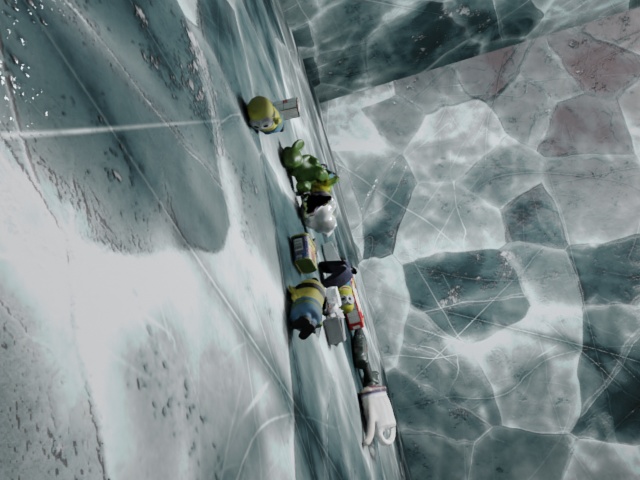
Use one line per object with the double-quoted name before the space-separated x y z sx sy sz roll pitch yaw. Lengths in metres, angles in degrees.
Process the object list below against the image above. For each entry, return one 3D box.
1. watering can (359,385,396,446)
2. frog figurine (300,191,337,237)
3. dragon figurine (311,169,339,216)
"watering can" 0.210 0.662 1.945 0.103 0.228 0.344 -24 -24 18
"frog figurine" 0.006 -0.092 1.824 0.124 0.139 0.156 29 -16 35
"dragon figurine" -0.014 -0.168 2.056 0.122 0.239 0.415 -1 17 -14
